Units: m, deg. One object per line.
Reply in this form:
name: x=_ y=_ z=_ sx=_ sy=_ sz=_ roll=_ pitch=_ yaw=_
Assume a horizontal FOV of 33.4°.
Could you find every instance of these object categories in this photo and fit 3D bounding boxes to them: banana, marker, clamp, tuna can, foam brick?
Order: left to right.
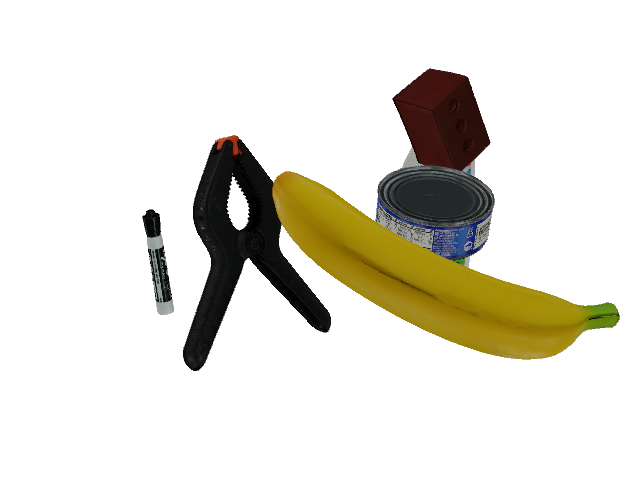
marker: x=-0.178 y=0.024 z=1.172 sx=0.020 sy=0.121 sz=0.020 roll=-5 pitch=22 yaw=2
clamp: x=-0.062 y=0.008 z=0.998 sx=0.164 sy=0.210 sz=0.036 roll=-4 pitch=0 yaw=-39
banana: x=0.046 y=0.015 z=0.536 sx=0.198 sy=0.037 sz=0.069 roll=25 pitch=19 yaw=20
tuna can: x=0.083 y=-0.020 z=0.787 sx=0.086 sy=0.034 sz=0.086 roll=2 pitch=32 yaw=-2
foam brick: x=0.112 y=-0.109 z=0.977 sx=0.053 sy=0.078 sz=0.051 roll=-43 pitch=38 yaw=-20

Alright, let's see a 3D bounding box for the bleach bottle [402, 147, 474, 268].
bleach bottle: x=0.123 y=-0.047 z=1.192 sx=0.102 sy=0.251 sz=0.068 roll=-9 pitch=23 yaw=-27
